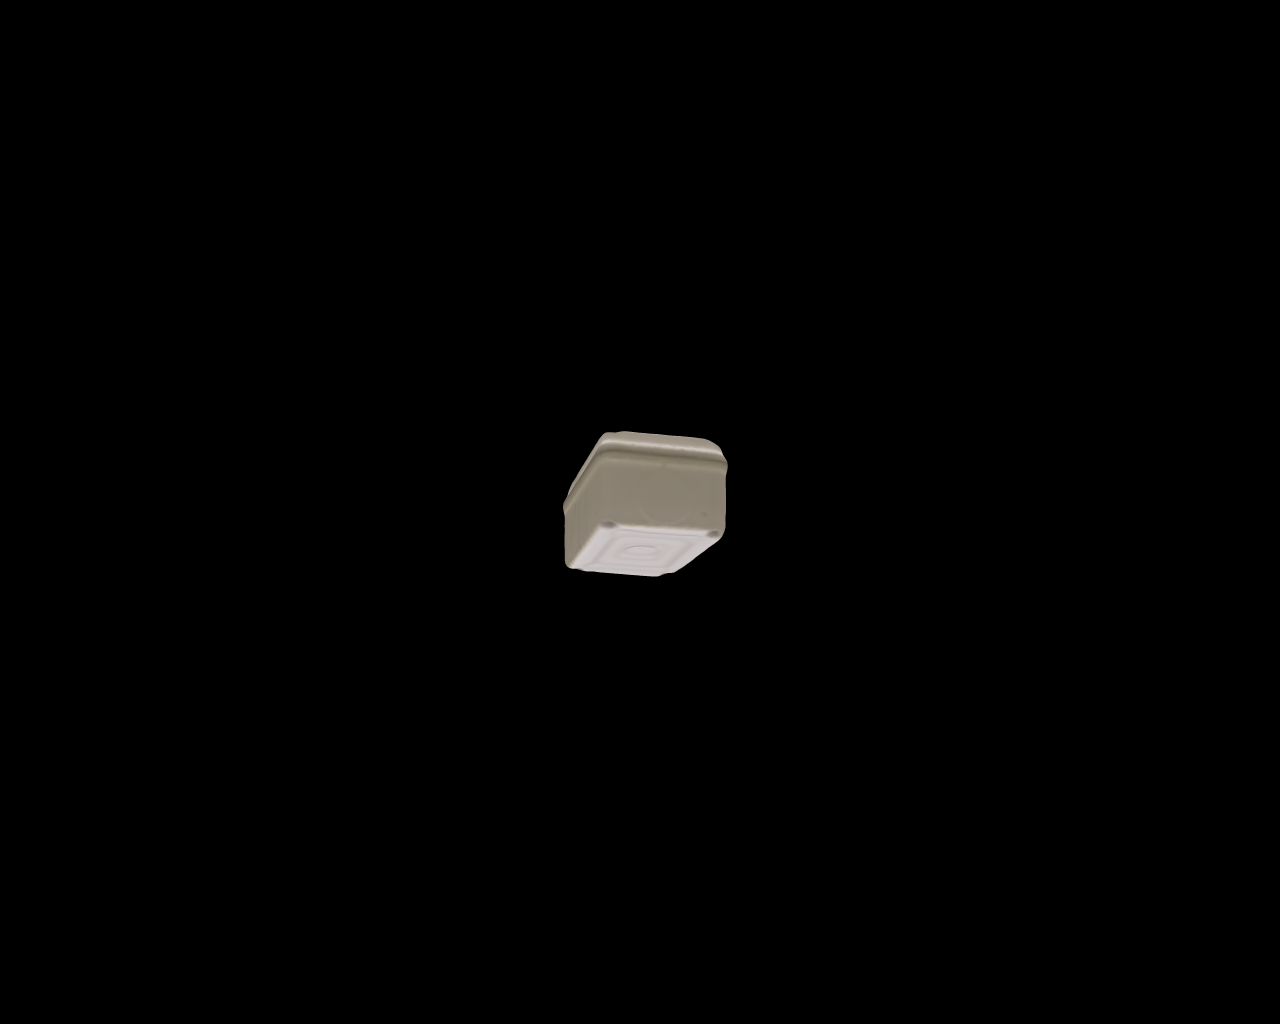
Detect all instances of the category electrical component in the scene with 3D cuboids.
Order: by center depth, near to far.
[{"bbox_3d":[0.001,-0.003,0.650,0.078,0.057,0.113,5,-19,-15],"label":"electrical component"}]
